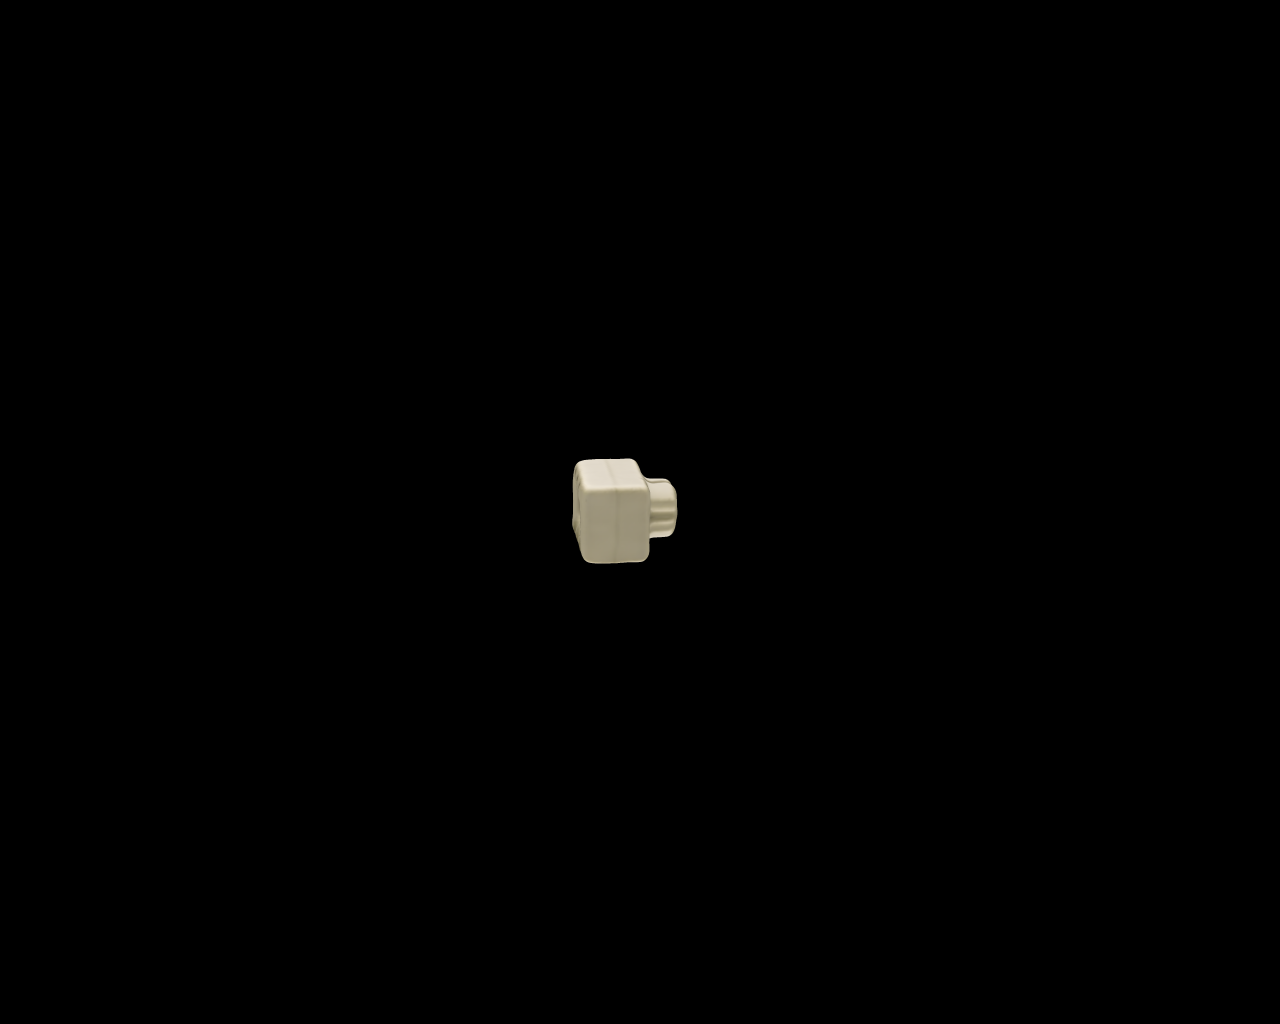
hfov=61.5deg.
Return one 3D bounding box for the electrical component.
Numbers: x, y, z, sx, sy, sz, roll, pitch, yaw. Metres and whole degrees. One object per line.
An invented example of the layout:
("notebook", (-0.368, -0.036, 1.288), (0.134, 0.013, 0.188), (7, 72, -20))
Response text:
("electrical component", (0.001, -0.003, 0.650), (0.077, 0.047, 0.066), (-2, 18, -7))
